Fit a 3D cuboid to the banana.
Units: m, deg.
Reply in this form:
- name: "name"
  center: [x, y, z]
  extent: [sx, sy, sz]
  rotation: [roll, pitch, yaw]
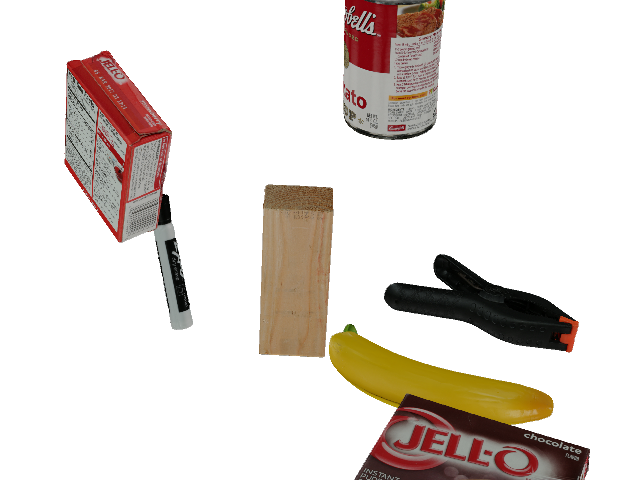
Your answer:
- name: "banana"
  center: [0.073, 0.100, 0.794]
  extent: [0.198, 0.037, 0.069]
  rotation: [19, 37, 38]

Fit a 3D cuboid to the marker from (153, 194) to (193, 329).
- name: "marker"
  center: [-0.128, 0.016, 0.905]
  extent: [0.020, 0.121, 0.020]
  rotation: [-8, 14, 2]

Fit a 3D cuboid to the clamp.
- name: "clamp"
  center: [0.155, 0.056, 0.986]
  extent: [0.172, 0.039, 0.120]
  rotation: [19, 30, 17]

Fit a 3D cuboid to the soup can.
- name: "soup can"
  center: [0.050, -0.129, 0.727]
  extent: [0.068, 0.102, 0.068]
  rotation: [0, 35, 0]

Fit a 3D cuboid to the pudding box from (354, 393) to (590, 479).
- name: "pudding box"
  center: [0.082, 0.136, 0.585]
  extent: [0.114, 0.039, 0.089]
  rotation: [16, 33, 18]

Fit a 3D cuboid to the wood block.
- name: "wood block"
  center: [-0.033, 0.039, 1.398]
  extent: [0.090, 0.206, 0.091]
  rotation: [3, 23, -2]

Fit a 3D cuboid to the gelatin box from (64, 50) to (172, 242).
- name: "gelatin box"
  center: [-0.121, -0.055, 0.632]
  extent: [0.030, 0.073, 0.089]
  rotation: [-23, -30, -31]
